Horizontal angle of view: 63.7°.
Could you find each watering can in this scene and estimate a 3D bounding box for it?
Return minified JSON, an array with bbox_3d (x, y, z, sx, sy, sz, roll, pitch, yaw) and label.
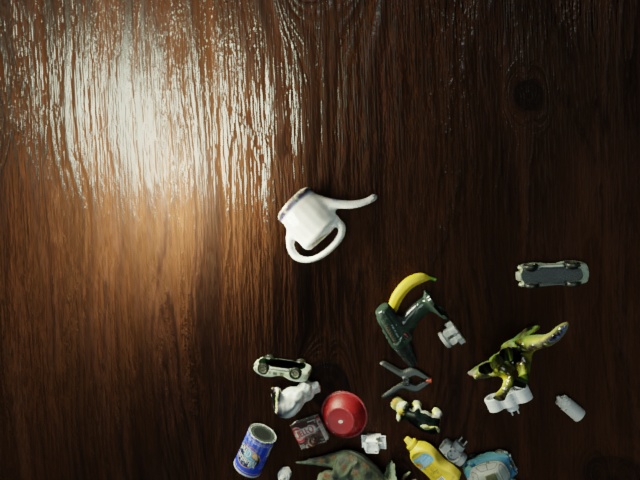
[{"bbox_3d":[0.005,-0.085,1.685,0.345,0.226,0.104,-45,-10,12],"label":"watering can"}]

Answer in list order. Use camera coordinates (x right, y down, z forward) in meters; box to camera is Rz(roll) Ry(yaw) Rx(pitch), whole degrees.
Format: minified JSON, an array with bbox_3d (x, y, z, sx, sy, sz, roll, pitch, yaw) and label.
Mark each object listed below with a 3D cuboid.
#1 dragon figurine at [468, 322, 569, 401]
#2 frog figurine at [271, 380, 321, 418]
[{"bbox_3d":[0.571,0.309,1.478,0.403,0.123,0.246,-50,-8,34],"label":"dragon figurine"},{"bbox_3d":[-0.076,0.532,1.728,0.159,0.125,0.134,0,-36,-15],"label":"frog figurine"}]
